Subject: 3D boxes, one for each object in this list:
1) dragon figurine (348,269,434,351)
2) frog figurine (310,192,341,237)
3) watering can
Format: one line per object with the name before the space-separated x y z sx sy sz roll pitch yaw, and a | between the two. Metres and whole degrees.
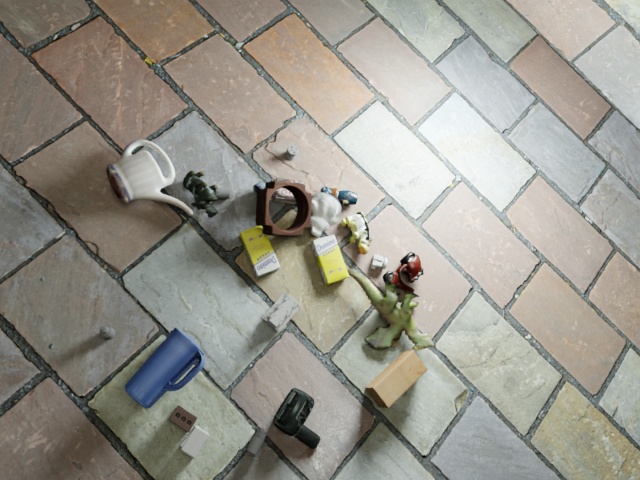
dragon figurine | 0.248 0.291 1.929 0.409 0.246 0.121 24 -15 -6
frog figurine | 0.006 -0.100 1.981 0.136 0.163 0.121 43 -37 -21
watering can | -0.618 -0.200 1.845 0.226 0.350 0.102 -28 -9 -21
